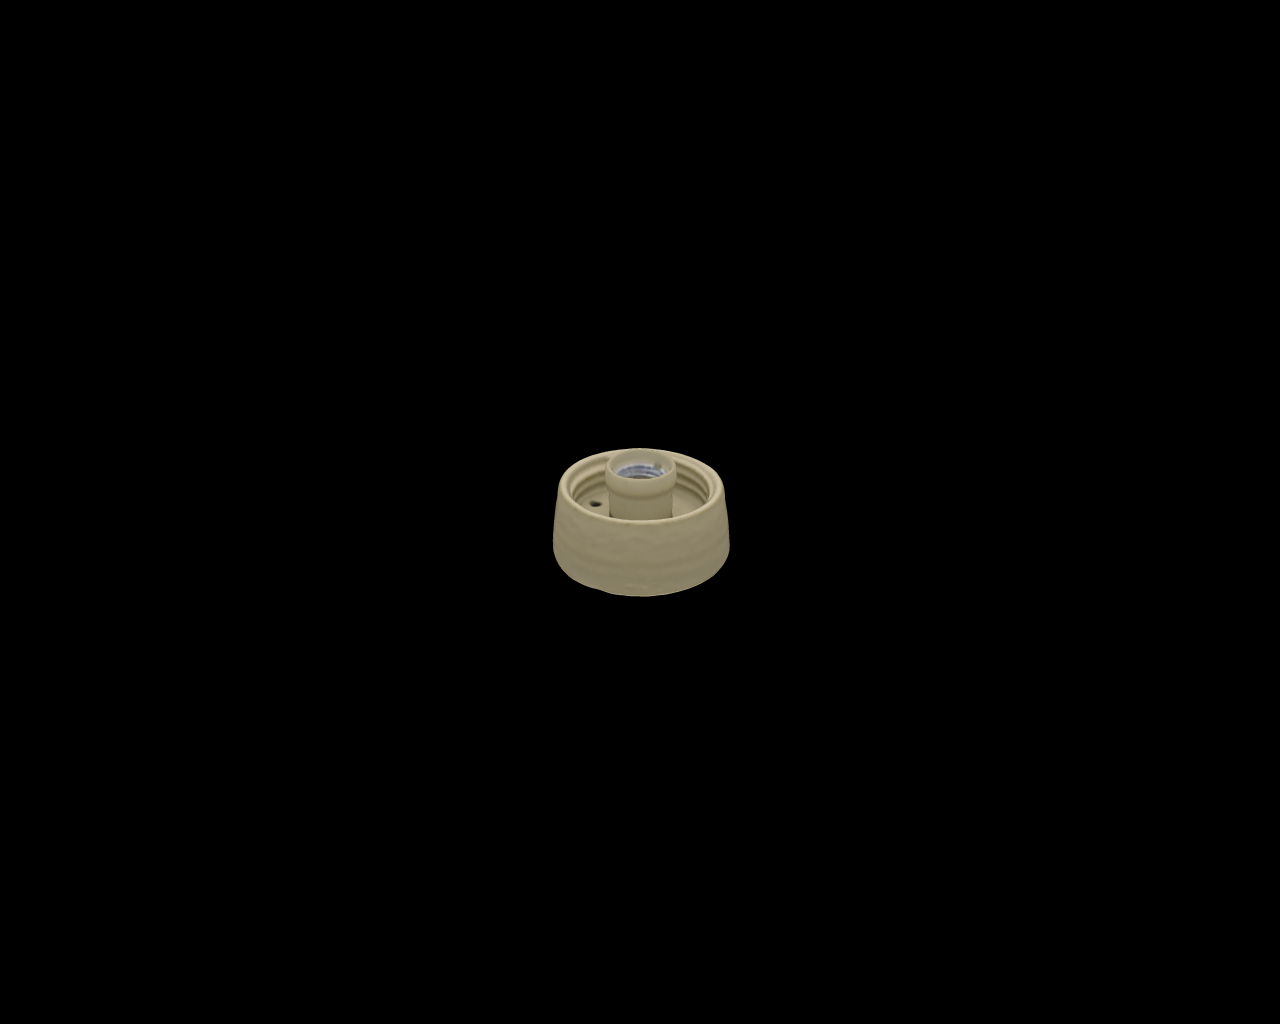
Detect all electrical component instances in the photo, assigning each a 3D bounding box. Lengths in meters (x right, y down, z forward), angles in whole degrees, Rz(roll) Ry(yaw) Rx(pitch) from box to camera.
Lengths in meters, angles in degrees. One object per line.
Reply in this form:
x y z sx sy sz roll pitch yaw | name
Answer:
0.001 -0.003 0.650 0.108 0.060 0.108 0 29 0 | electrical component
